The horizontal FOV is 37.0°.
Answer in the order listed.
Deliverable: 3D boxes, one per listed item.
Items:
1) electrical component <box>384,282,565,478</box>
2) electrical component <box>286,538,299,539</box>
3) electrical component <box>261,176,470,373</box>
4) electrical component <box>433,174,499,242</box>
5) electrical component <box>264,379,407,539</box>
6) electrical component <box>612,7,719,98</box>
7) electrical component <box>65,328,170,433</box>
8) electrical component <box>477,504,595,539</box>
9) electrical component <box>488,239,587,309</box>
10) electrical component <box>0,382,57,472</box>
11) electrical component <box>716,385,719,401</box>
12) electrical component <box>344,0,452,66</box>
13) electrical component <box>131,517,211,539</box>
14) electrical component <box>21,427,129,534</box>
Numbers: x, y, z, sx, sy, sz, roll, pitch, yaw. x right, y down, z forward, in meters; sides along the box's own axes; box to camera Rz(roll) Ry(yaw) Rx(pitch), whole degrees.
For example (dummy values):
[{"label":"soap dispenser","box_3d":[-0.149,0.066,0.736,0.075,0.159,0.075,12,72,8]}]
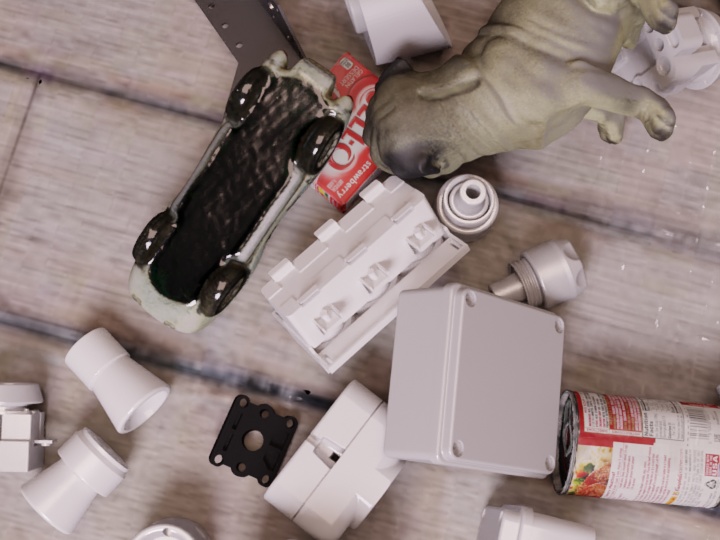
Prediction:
[{"label":"electrical component","box_3d":[0.074,0.072,0.683,0.109,0.056,0.108,17,74,-41]},{"label":"electrical component","box_3d":[-0.032,0.199,0.658,0.108,0.108,0.060,12,72,2]},{"label":"electrical component","box_3d":[0.000,0.000,0.713,0.121,0.063,0.079,-41,41,-9]},{"label":"electrical component","box_3d":[0.073,-0.045,0.730,0.043,0.062,0.043,0,78,-1]},{"label":"electrical component","box_3d":[-0.010,0.127,0.697,0.059,0.053,0.095,37,80,7]},{"label":"electrical component","box_3d":[0.220,-0.152,0.752,0.057,0.078,0.058,-14,78,-25]},{"label":"electrical component","box_3d":[-0.164,0.070,0.714,0.044,0.044,0.065,-44,78,-9]},{"label":"electrical component","box_3d":[0.100,0.206,0.671,0.057,0.078,0.113,14,78,-1]},{"label":"electrical component","box_3d":[0.119,0.007,0.730,0.062,0.043,0.043,-22,79,-4]},{"label":"electrical component","box_3d":[-0.233,0.102,0.704,0.066,0.048,0.055,1,86,-1]},{"label":"electrical component","box_3d":[0.275,0.091,0.697,0.080,0.080,0.051,-11,73,-3]},{"label":"electrical component","box_3d":[0.022,-0.192,0.745,0.064,0.099,0.099,-19,79,2]},{"label":"electrical component","box_3d":[-0.123,0.187,0.686,0.055,0.047,0.055,0,78,-1]},{"label":"electrical component","box_3d":[-0.184,0.136,0.697,0.045,0.045,0.055,43,80,7]}]
